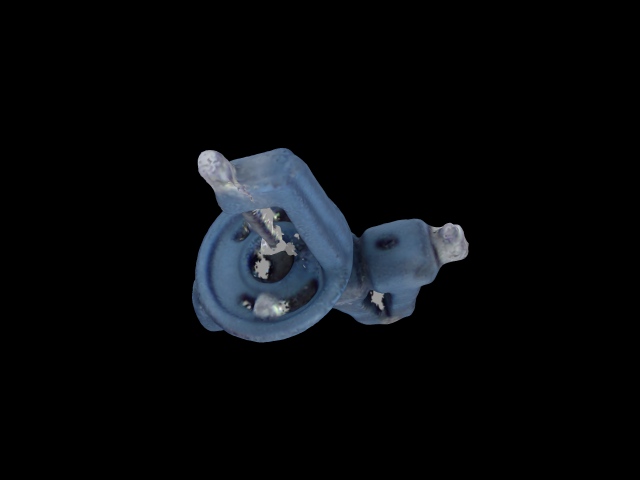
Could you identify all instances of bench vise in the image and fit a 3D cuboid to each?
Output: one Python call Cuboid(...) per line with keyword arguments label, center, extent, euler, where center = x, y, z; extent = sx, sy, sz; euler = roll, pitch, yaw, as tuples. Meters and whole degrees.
Cuboid(label="bench vise", center=(-0.001, -0.008, 0.405), extent=(0.207, 0.220, 0.121), euler=(-23, 65, -11))
